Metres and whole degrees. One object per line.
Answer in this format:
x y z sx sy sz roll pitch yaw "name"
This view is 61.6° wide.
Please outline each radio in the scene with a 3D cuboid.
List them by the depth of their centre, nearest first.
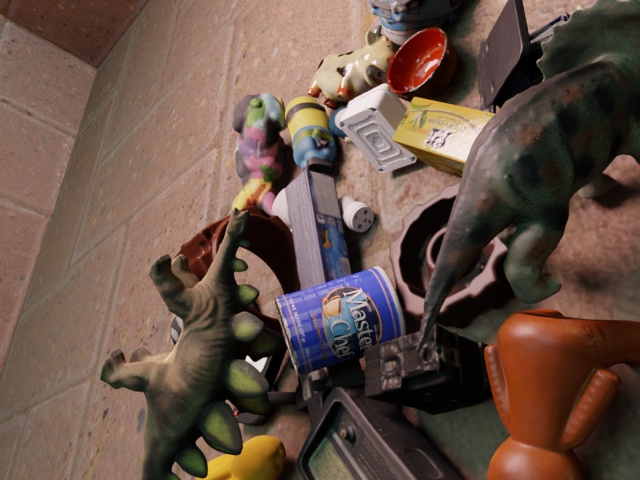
0.071 0.272 0.583 0.230 0.073 0.131 40 112 52 "radio"

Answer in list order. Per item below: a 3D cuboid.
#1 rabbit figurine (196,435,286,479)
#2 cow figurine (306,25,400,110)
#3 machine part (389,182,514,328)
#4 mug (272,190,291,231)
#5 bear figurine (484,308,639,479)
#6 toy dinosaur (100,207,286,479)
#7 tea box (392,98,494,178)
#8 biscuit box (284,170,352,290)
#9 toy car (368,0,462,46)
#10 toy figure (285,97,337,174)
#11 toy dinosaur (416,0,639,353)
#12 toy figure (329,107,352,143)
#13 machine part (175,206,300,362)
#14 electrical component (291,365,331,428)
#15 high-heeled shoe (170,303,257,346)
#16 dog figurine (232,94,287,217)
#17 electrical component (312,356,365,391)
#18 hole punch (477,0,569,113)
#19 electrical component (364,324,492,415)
-0.103 0.356 0.750 0.162 0.122 0.173 -11 52 61 "rabbit figurine"
0.068 -0.298 0.945 0.195 0.085 0.127 19 90 55 "cow figurine"
0.165 0.017 0.653 0.179 0.056 0.179 -29 47 37 "machine part"
-0.044 -0.045 0.935 0.107 0.081 0.109 16 85 65 "mug"
0.212 0.164 0.480 0.120 0.132 0.195 -2 85 52 "bear figurine"
-0.163 0.182 0.667 0.199 0.105 0.471 26 102 11 "toy dinosaur"
0.184 -0.119 0.677 0.170 0.098 0.068 36 98 52 "tea box"
-0.002 -0.002 0.808 0.063 0.059 0.203 -36 54 43 "biscuit box"
0.152 -0.359 0.852 0.109 0.102 0.162 31 50 34 "toy car"
-0.016 -0.187 0.971 0.082 0.089 0.180 -29 46 28 "toy figure"
0.210 -0.081 0.495 0.405 0.192 0.131 -39 20 -16 "toy dinosaur"
0.076 -0.192 0.892 0.155 0.058 0.064 18 122 52 "toy figure"
-0.096 0.059 0.797 0.087 0.201 0.201 -40 86 38 "machine part"
0.006 0.208 0.739 0.075 0.047 0.119 -46 40 24 "electrical component"
-0.200 0.167 1.026 0.145 0.086 0.248 44 126 22 "high-heeled shoe"
-0.116 -0.145 1.023 0.191 0.108 0.219 99 171 -53 "dog figurine"
0.033 0.169 0.706 0.021 0.094 0.063 86 171 -45 "electrical component"
0.258 -0.222 0.674 0.115 0.092 0.142 117 156 -60 "hole punch"
0.115 0.147 0.584 0.134 0.115 0.058 -33 43 43 "electrical component"
